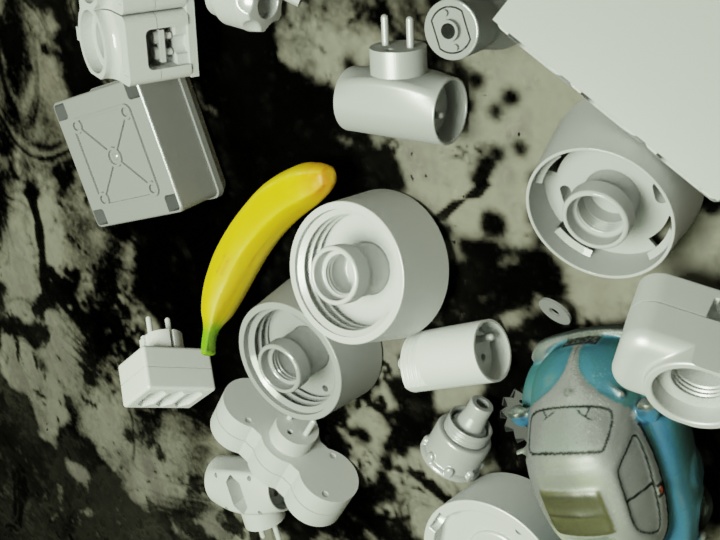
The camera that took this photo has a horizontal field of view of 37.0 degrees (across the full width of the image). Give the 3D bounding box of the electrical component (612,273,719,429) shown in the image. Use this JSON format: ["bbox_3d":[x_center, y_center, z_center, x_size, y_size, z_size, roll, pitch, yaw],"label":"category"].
[{"bbox_3d":[0.196,0.050,0.612,0.095,0.059,0.053,19,142,13],"label":"electrical component"}]

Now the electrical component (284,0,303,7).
[{"bbox_3d":[-0.039,-0.233,0.671,0.063,0.078,0.121,26,128,-1],"label":"electrical component"}]

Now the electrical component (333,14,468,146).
[{"bbox_3d":[0.025,-0.123,0.689,0.077,0.044,0.079,14,119,33],"label":"electrical component"}]

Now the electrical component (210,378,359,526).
[{"bbox_3d":[-0.057,0.137,0.875,0.138,0.052,0.073,41,130,15],"label":"electrical component"}]

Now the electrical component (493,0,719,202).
[{"bbox_3d":[0.160,-0.116,0.565,0.150,0.062,0.089,42,104,13],"label":"electrical component"}]

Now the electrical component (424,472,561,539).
[{"bbox_3d":[0.107,0.197,0.772,0.108,0.060,0.108,17,121,31],"label":"electrical component"}]

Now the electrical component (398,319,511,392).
[{"bbox_3d":[0.060,0.061,0.753,0.081,0.043,0.043,-13,103,41],"label":"electrical component"}]

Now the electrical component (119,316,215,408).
[{"bbox_3d":[-0.170,0.075,0.930,0.047,0.066,0.076,-36,58,42],"label":"electrical component"}]

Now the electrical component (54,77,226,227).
[{"bbox_3d":[-0.174,-0.097,0.848,0.109,0.056,0.108,-7,107,40],"label":"electrical component"}]

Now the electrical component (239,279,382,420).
[{"bbox_3d":[-0.044,0.063,0.824,0.108,0.060,0.108,17,121,31],"label":"electrical component"}]

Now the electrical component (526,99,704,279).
[{"bbox_3d":[0.149,-0.047,0.634,0.099,0.064,0.099,21,136,22],"label":"electrical component"}]

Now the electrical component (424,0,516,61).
[{"bbox_3d":[0.067,-0.145,0.631,0.044,0.065,0.044,14,117,29],"label":"electrical component"}]

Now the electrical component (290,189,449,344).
[{"bbox_3d":[0.000,0.000,0.742,0.108,0.060,0.108,7,102,36],"label":"electrical component"}]

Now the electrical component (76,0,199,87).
[{"bbox_3d":[-0.166,-0.215,0.761,0.089,0.062,0.150,34,132,49],"label":"electrical component"}]

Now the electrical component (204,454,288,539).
[{"bbox_3d":[-0.088,0.200,0.937,0.077,0.043,0.079,-4,109,39],"label":"electrical component"}]

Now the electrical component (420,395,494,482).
[{"bbox_3d":[0.075,0.117,0.770,0.048,0.048,0.062,37,123,18],"label":"electrical component"}]

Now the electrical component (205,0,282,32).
[{"bbox_3d":[-0.087,-0.191,0.744,0.062,0.043,0.043,22,123,30],"label":"electrical component"}]
